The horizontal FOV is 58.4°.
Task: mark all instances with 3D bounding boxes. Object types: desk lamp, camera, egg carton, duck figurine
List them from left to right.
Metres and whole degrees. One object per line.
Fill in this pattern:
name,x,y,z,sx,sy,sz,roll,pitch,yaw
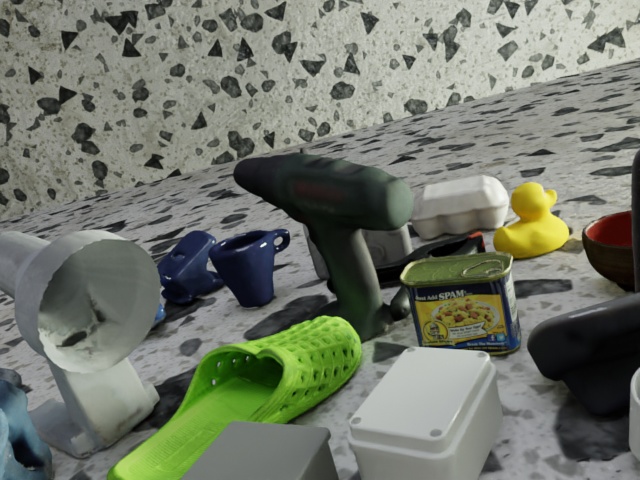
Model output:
desk lamp,-0.237,0.091,0.545,0.202,0.214,0.118,-1,21,39
camera,0.060,-0.018,0.854,0.143,0.101,0.137,-11,17,13
egg carton,0.214,-0.052,0.888,0.150,0.069,0.107,-10,17,16
duck figurine,0.267,-0.030,0.736,0.105,0.086,0.077,-20,17,-18

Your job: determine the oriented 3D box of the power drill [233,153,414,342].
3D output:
power drill,0.006,0.002,0.638,0.228,0.208,0.076,0,22,41

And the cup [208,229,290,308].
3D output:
cup,-0.088,0.040,0.802,0.118,0.095,0.091,-21,17,-21

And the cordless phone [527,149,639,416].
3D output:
cordless phone,0.224,0.021,0.422,0.147,0.185,0.094,-16,16,-3

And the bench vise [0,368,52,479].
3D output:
bench vise,-0.299,0.139,0.428,0.122,0.220,0.206,-21,17,-19

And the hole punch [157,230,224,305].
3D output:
hole punch,-0.212,0.042,0.912,0.101,0.091,0.108,-25,19,-32

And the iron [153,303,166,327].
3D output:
iron,-0.323,0.067,0.834,0.119,0.141,0.257,-24,19,-30

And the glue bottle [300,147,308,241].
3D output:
glue bottle,-0.006,-0.071,0.961,0.037,0.173,0.078,0,22,42
